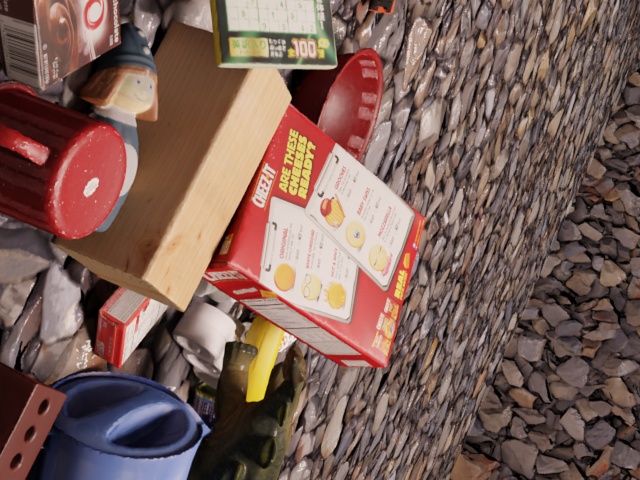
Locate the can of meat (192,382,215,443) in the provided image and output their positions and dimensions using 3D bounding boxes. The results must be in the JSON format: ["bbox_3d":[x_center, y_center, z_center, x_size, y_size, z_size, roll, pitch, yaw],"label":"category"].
[{"bbox_3d":[-0.105,0.198,1.181,0.102,0.057,0.084,-20,125,-64],"label":"can of meat"}]

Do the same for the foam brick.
[{"bbox_3d":[-0.236,0.136,0.797,0.078,0.051,0.053,-65,160,-12],"label":"foam brick"}]

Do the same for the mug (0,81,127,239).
[{"bbox_3d":[-0.186,-0.054,0.700,0.093,0.082,0.117,-65,159,-10],"label":"mug"}]

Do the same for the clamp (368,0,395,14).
[{"bbox_3d":[0.082,-0.330,1.128,0.164,0.036,0.210,-81,-179,-55],"label":"clamp"}]

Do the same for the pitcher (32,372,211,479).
[{"bbox_3d":[-0.200,0.244,0.908,0.145,0.149,0.243,-57,165,-71],"label":"pitcher"}]

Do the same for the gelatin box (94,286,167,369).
[{"bbox_3d":[-0.159,0.057,0.926,0.089,0.030,0.073,-54,171,-36],"label":"gelatin box"}]

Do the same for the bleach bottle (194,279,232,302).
[{"bbox_3d":[-0.057,0.011,1.119,0.250,0.068,0.103,-31,138,-55],"label":"bleach bottle"}]

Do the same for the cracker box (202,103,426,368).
[{"bbox_3d":[-0.006,0.001,0.979,0.213,0.072,0.164,36,60,-36],"label":"cracker box"}]

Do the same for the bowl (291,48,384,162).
[{"bbox_3d":[0.009,-0.136,1.151,0.161,0.055,0.162,-51,153,-40],"label":"bowl"}]

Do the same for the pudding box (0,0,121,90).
[{"bbox_3d":[-0.170,-0.167,0.694,0.089,0.039,0.113,-47,151,-49],"label":"pudding box"}]

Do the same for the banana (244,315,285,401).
[{"bbox_3d":[-0.053,0.104,1.095,0.069,0.037,0.198,-15,124,-72],"label":"banana"}]

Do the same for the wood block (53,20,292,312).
[{"bbox_3d":[-0.114,-0.059,0.865,0.206,0.091,0.090,-65,159,-13],"label":"wood block"}]
